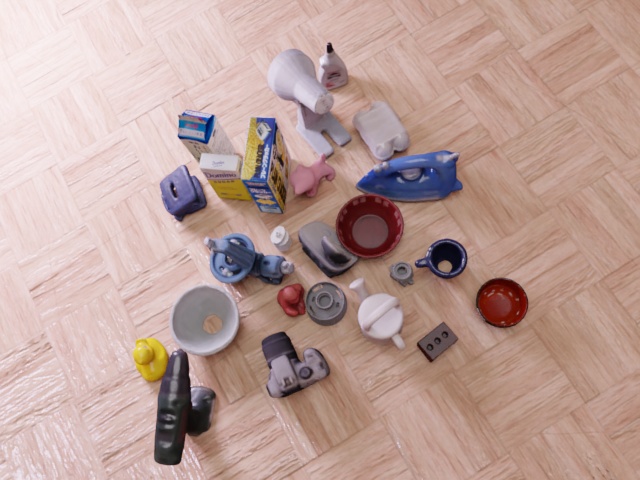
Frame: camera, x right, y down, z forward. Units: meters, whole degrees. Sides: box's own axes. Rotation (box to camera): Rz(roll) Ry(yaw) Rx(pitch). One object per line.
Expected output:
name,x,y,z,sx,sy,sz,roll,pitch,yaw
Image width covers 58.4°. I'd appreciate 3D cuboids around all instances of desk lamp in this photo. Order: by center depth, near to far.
desk lamp,-0.022,-0.337,1.402,0.118,0.214,0.203,-39,73,-6

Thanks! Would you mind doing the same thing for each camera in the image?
camera,-0.067,0.270,1.286,0.143,0.101,0.136,-25,72,-1

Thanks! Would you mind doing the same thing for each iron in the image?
iron,0.210,-0.164,1.363,0.258,0.141,0.118,-6,73,4

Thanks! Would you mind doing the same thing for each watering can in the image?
watering can,0.126,0.163,1.247,0.172,0.194,0.101,31,79,14

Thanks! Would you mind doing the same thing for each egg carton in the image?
egg carton,0.155,-0.275,1.440,0.107,0.069,0.150,-31,73,-3

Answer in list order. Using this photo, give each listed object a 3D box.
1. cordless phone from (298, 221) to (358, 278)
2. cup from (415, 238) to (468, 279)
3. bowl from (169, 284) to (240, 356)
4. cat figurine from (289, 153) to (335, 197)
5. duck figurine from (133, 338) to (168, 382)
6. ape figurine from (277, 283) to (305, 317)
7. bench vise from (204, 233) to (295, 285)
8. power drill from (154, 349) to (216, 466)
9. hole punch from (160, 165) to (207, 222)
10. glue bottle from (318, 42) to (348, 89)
cordless phone,0.012,0.005,1.312,0.147,0.185,0.094,42,82,16
cup,0.274,0.055,1.316,0.117,0.095,0.091,-12,73,3
bowl,-0.262,0.191,1.344,0.167,0.075,0.167,-2,73,6
cat figurine,-0.026,-0.161,1.400,0.067,0.118,0.128,41,82,16
duck figurine,-0.402,0.275,1.329,0.077,0.086,0.104,-17,72,1
ape figurine,-0.066,0.134,1.331,0.076,0.092,0.078,29,79,14
bench vise,-0.168,0.031,1.305,0.207,0.220,0.121,-9,73,4
power drill,-0.292,0.358,1.228,0.075,0.208,0.230,4,74,8
hole punch,-0.350,-0.118,1.437,0.101,0.091,0.108,-25,72,-1
glue bottle,0.029,-0.445,1.450,0.078,0.173,0.037,-18,72,1
